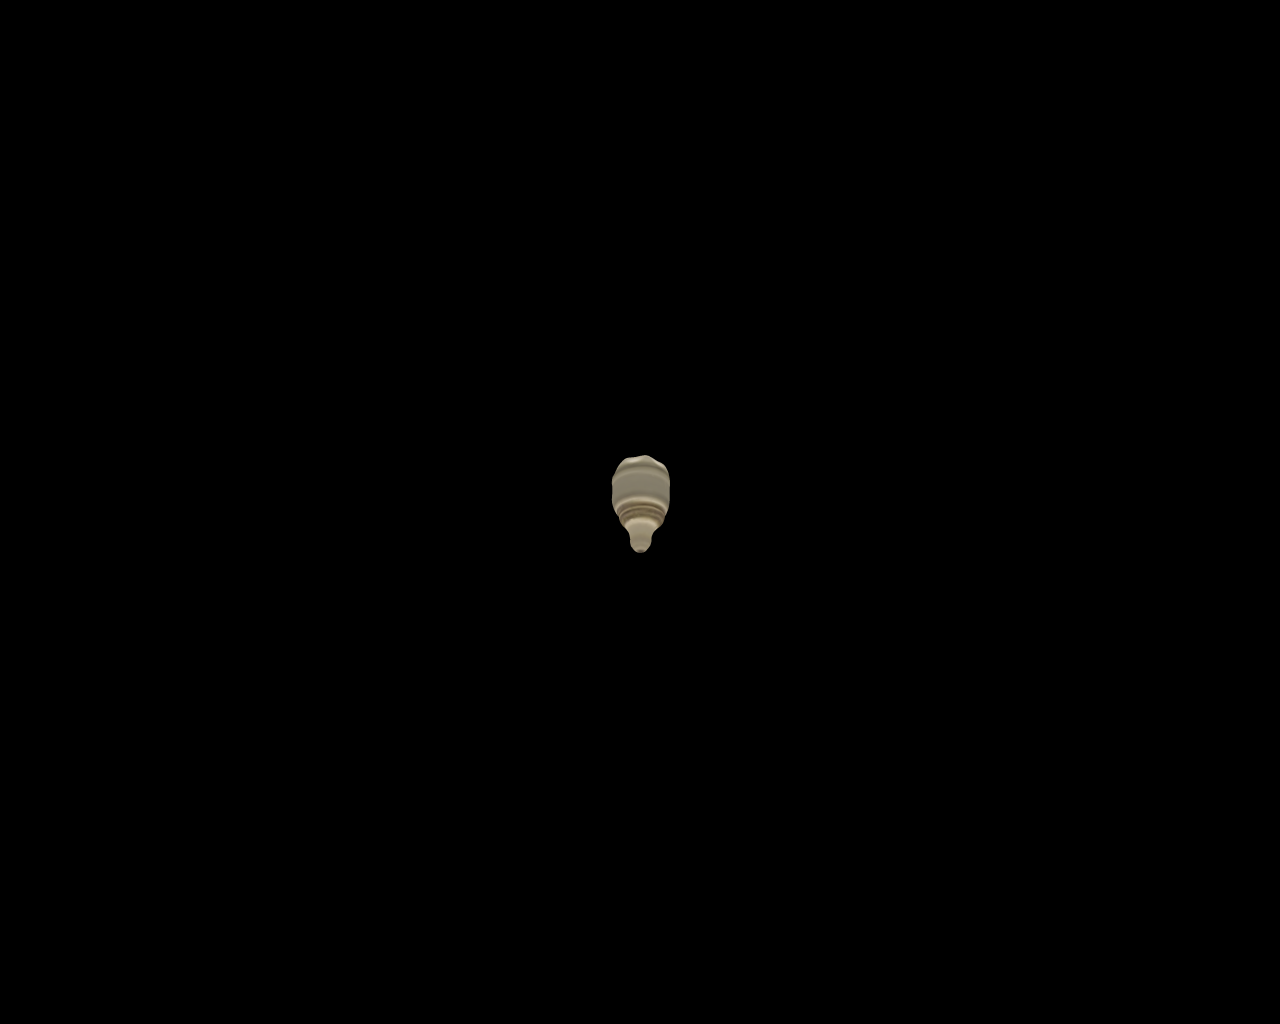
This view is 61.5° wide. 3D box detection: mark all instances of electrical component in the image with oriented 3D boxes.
[{"bbox_3d":[0.001,-0.003,0.650,0.035,0.061,0.035,0,-31,0],"label":"electrical component"}]
